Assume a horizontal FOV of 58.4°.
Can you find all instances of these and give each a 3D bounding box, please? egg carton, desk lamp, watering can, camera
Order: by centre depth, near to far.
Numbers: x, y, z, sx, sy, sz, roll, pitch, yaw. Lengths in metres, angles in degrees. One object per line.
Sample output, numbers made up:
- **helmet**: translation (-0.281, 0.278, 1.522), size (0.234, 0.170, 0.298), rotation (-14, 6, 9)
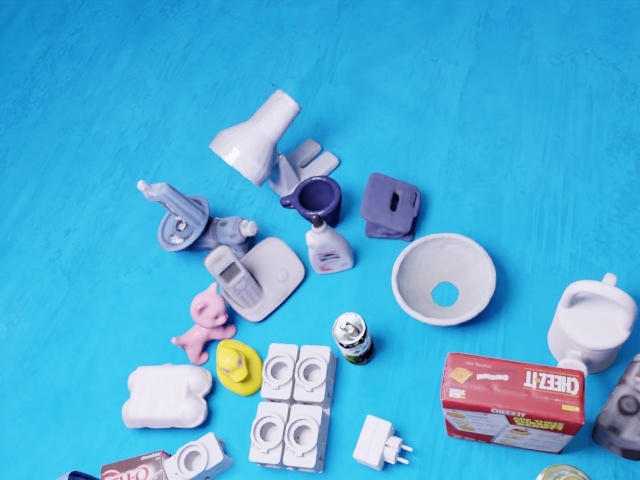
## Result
- **camera**: translation (0.465, 0.238, 0.774), size (0.136, 0.101, 0.143), rotation (31, 72, 28)
- **watering can**: translation (0.385, 0.120, 0.809), size (0.100, 0.194, 0.173), rotation (2, 61, 16)
- **egg carton**: translation (-0.256, 0.264, 0.964), size (0.150, 0.069, 0.107), rotation (-5, 59, 12)
- **desk lamp**: translation (-0.087, -0.171, 1.091), size (0.203, 0.214, 0.117), rotation (-43, 59, -12)

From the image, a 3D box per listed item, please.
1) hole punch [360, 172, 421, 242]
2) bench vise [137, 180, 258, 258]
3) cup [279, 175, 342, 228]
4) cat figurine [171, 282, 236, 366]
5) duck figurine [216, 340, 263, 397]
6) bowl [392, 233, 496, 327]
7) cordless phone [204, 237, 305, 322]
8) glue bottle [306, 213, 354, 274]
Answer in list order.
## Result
- **hole punch**: translation (0.131, -0.063, 1.044), size (0.101, 0.091, 0.109), rotation (6, 62, 18)
- **bench vise**: translation (-0.223, -0.049, 1.050), size (0.207, 0.220, 0.121), rotation (-12, 58, 7)
- **cup**: translation (-0.010, -0.058, 1.075), size (0.117, 0.095, 0.091), rotation (-6, 59, 11)
- **cat figurine**: translation (-0.204, 0.141, 0.994), size (0.128, 0.118, 0.067), rotation (-45, 59, -13)
- **duck figurine**: translation (-0.145, 0.205, 0.960), size (0.077, 0.086, 0.104), rotation (-35, 58, -7)
- **bowl**: translation (0.205, 0.076, 0.952), size (0.167, 0.075, 0.167), rotation (-6, 59, 11)
- **cordless phone**: translation (-0.115, 0.046, 0.987), size (0.094, 0.185, 0.148), rotation (36, 74, 29)
- **glue bottle**: translation (0.009, 0.004, 0.987), size (0.078, 0.173, 0.037), rotation (-15, 57, 6)
